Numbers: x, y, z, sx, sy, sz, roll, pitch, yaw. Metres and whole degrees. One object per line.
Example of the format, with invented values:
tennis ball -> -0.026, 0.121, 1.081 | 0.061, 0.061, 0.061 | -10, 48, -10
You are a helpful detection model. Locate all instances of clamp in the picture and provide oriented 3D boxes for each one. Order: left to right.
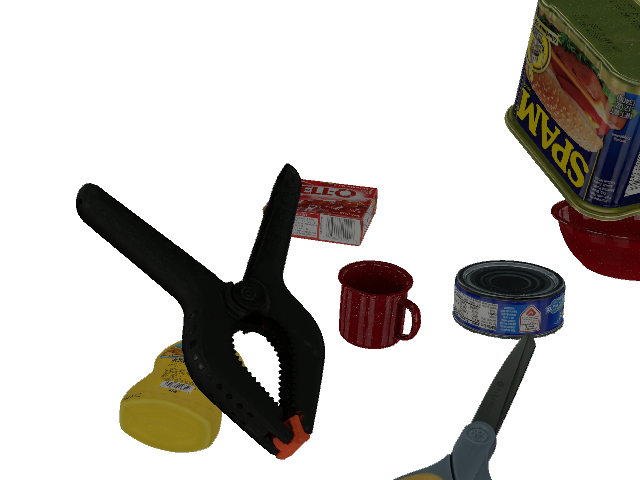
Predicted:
clamp -> -0.063, 0.039, 0.684 | 0.164, 0.210, 0.036 | -2, -30, -28

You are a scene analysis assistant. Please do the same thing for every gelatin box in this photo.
gelatin box -> 0.001, -0.028, 0.950 | 0.089, 0.030, 0.073 | 8, 25, 11

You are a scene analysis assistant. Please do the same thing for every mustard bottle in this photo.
mustard bottle -> -0.130, 0.145, 1.105 | 0.096, 0.058, 0.191 | 9, 22, 10

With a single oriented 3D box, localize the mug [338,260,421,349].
mug -> 0.075, 0.085, 1.321 | 0.117, 0.081, 0.093 | 22, 31, 32

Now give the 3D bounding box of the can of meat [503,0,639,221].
can of meat -> 0.145, -0.076, 0.552 | 0.057, 0.084, 0.102 | -13, 47, -17

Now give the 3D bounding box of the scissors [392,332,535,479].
scissors -> 0.095, 0.120, 0.561 | 0.096, 0.016, 0.201 | 27, 45, 33

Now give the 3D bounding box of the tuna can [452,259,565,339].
tuna can -> 0.146, 0.044, 0.828 | 0.086, 0.034, 0.086 | 0, 19, 0

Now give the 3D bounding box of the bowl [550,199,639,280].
bowl -> 0.311, 0.000, 1.070 | 0.162, 0.055, 0.162 | 1, 17, -1
